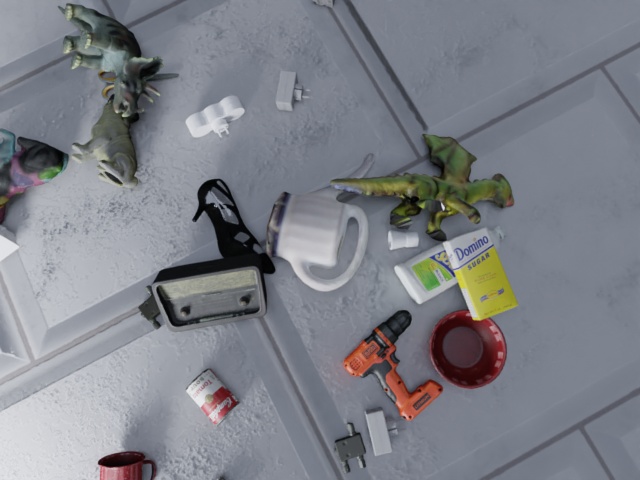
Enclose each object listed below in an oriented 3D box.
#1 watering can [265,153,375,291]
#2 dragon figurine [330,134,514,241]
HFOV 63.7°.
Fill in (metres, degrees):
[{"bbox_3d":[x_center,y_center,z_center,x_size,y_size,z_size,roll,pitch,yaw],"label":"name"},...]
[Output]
[{"bbox_3d":[0.004,-0.058,1.158,0.224,0.102,0.354,11,67,4],"label":"watering can"},{"bbox_3d":[0.248,-0.142,1.163,0.410,0.119,0.248,21,57,1],"label":"dragon figurine"}]
